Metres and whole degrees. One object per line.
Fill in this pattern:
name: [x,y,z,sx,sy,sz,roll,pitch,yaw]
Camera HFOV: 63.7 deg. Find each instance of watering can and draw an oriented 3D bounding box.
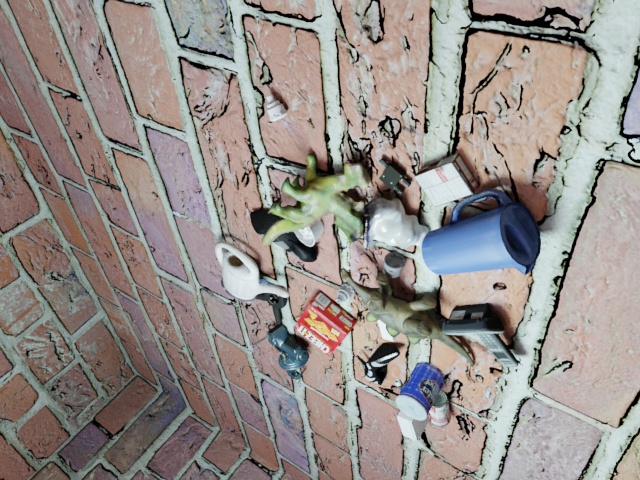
watering can: [-0.250,0.144,1.817,0.351,0.105,0.219,37,143,21]

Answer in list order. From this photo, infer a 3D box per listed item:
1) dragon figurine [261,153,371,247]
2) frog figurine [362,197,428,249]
dragon figurine: [0.004,-0.069,1.361,0.243,0.125,0.401,32,131,4]
frog figurine: [0.185,-0.042,1.270,0.159,0.125,0.134,-2,123,-1]
